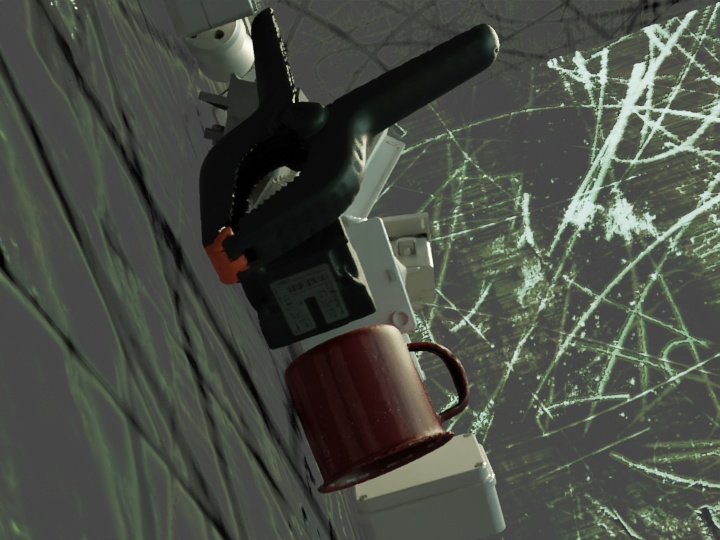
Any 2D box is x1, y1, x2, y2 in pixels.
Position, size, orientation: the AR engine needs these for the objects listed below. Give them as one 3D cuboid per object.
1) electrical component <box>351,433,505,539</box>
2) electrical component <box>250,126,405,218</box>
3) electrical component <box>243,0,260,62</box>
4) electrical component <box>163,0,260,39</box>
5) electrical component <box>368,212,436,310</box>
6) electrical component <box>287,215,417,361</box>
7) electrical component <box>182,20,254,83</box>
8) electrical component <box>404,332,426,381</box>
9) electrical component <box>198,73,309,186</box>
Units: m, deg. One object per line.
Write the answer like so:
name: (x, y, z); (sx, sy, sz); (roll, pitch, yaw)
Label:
electrical component: (0.053, 0.183, 0.867); (0.078, 0.113, 0.057); (-103, 177, -76)
electrical component: (-0.026, -0.064, 0.846); (0.063, 0.079, 0.121); (109, 8, -58)
electrical component: (-0.113, -0.255, 0.972); (0.052, 0.074, 0.138); (57, 15, -85)
electrical component: (-0.105, -0.190, 0.706); (0.096, 0.061, 0.061); (-104, 175, -75)
electrical component: (0.000, 0.000, 0.889); (0.063, 0.121, 0.078); (-95, 178, -49)
electrical component: (-0.015, 0.016, 0.758); (0.048, 0.100, 0.099); (153, -82, -78)
electrical component: (-0.104, -0.168, 0.784); (0.055, 0.045, 0.045); (65, 6, -76)
electrical component: (0.016, 0.095, 1.056); (0.096, 0.061, 0.061); (-35, -106, 61)
electrical component: (-0.066, -0.094, 0.738); (0.121, 0.079, 0.063); (-93, -165, -84)
